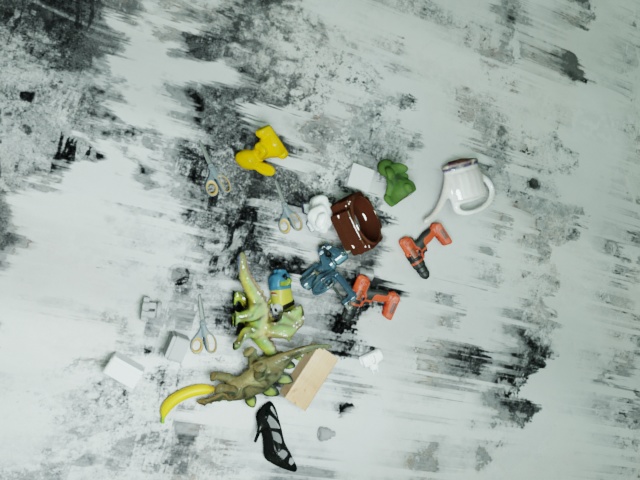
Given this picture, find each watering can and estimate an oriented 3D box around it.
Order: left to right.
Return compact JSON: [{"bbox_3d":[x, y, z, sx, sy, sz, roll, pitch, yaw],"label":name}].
[{"bbox_3d":[0.531,-0.197,2.007,0.349,0.103,0.224,-16,90,-18],"label":"watering can"}]

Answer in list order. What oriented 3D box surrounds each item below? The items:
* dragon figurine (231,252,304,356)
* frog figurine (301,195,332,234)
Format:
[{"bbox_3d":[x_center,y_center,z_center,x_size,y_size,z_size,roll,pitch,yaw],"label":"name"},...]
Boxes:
[{"bbox_3d":[-0.173,0.243,1.716,0.243,0.124,0.405,5,107,-12],"label":"dragon figurine"},{"bbox_3d":[0.005,-0.091,1.806,0.123,0.159,0.138,4,87,-19],"label":"frog figurine"}]
